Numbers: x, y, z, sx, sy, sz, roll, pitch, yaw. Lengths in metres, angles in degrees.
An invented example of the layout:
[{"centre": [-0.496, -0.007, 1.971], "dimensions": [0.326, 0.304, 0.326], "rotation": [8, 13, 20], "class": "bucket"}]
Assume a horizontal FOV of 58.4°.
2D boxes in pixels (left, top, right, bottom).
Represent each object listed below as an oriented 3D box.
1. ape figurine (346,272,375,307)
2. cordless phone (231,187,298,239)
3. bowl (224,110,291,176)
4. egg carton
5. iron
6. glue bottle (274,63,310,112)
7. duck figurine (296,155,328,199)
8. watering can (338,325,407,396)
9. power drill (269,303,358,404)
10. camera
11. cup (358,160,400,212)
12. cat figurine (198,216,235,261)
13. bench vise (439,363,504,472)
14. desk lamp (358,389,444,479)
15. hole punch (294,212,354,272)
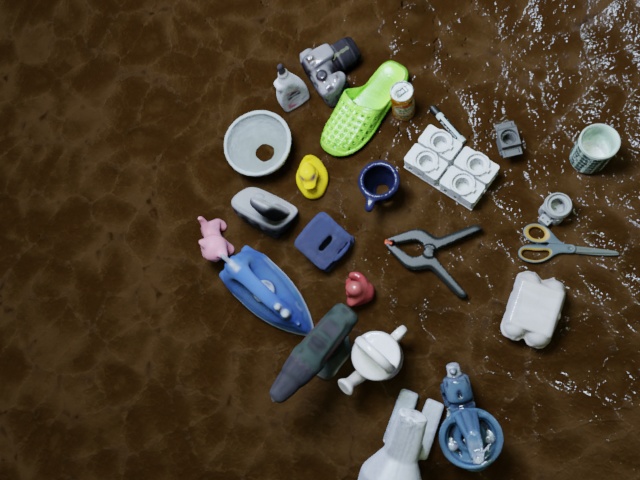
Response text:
[{"centre": [0.080, 0.108, 1.253], "dimensions": [0.076, 0.092, 0.078], "rotation": [24, 82, 15], "class": "ape figurine"}, {"centre": [-0.139, -0.081, 1.290], "dimensions": [0.147, 0.185, 0.094], "rotation": [24, 83, 15], "class": "cordless phone"}, {"centre": [-0.142, -0.223, 1.382], "dimensions": [0.167, 0.075, 0.167], "rotation": [-2, 77, 10], "class": "bowl"}, {"centre": [0.443, 0.145, 1.188], "dimensions": [0.107, 0.069, 0.150], "rotation": [18, 81, 14], "class": "egg carton"}, {"centre": [-0.118, 0.118, 1.262], "dimensions": [0.258, 0.141, 0.119], "rotation": [40, 87, 17], "class": "iron"}, {"centre": [-0.076, -0.367, 1.352], "dimensions": [0.078, 0.173, 0.037], "rotation": [-36, 73, 1], "class": "glue bottle"}, {"centre": [-0.024, -0.155, 1.338], "dimensions": [0.077, 0.086, 0.104], "rotation": [-7, 76, 9], "class": "duck figurine"}, {"centre": [0.111, 0.242, 1.162], "dimensions": [0.100, 0.194, 0.173], "rotation": [21, 82, 15], "class": "watering can"}, {"centre": [-0.002, 0.237, 1.177], "dimensions": [0.075, 0.209, 0.230], "rotation": [36, 86, 17], "class": "power drill"}, {"centre": [0.035, -0.423, 1.382], "dimensions": [0.137, 0.101, 0.143], "rotation": [-32, 73, 2], "class": "camera"}, {"centre": [0.132, -0.109, 1.293], "dimensions": [0.091, 0.095, 0.118], "rotation": [18, 81, 14], "class": "cup"}, {"centre": [-0.250, 0.001, 1.327], "dimensions": [0.067, 0.118, 0.127], "rotation": [-26, 73, 4], "class": "cat figurine"}, {"centre": [0.269, 0.348, 1.094], "dimensions": [0.121, 0.220, 0.207], "rotation": [-31, 73, 3], "class": "bench vise"}, {"centre": [0.160, 0.400, 1.106], "dimensions": [0.117, 0.214, 0.203], "rotation": [18, 81, 15], "class": "desk lamp"}, {"centre": [0.012, 0.005, 1.291], "dimensions": [0.101, 0.091, 0.109], "rotation": [40, 87, 17], "class": "hole punch"}]
